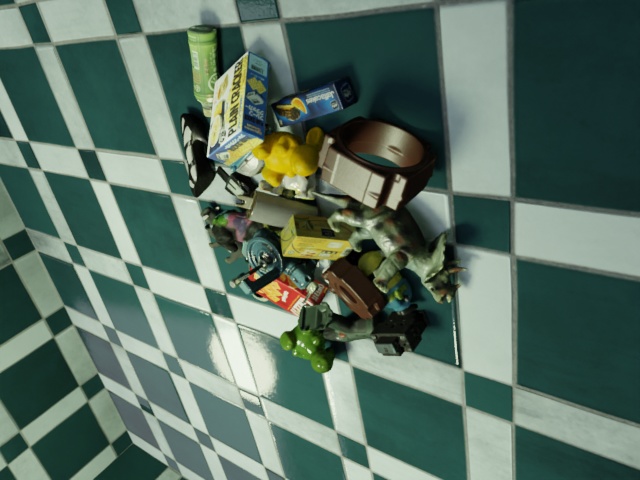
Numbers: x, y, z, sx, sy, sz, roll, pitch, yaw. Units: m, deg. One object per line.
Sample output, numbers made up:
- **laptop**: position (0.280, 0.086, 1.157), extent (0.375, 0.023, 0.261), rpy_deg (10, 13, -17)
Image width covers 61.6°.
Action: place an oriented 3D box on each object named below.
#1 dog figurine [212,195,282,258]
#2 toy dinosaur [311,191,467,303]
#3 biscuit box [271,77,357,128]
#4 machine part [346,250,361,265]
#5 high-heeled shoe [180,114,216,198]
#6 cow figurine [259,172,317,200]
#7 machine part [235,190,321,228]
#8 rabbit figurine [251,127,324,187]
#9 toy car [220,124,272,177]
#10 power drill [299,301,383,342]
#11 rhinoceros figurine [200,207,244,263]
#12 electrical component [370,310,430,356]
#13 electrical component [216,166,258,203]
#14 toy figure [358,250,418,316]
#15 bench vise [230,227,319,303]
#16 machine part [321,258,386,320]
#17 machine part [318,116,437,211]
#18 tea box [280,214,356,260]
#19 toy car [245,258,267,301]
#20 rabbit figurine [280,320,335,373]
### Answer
- **dog figurine**: position (-0.183, -0.051, 1.480), extent (0.191, 0.108, 0.219), rpy_deg (28, 141, -16)
- **toy dinosaur**: position (0.154, -0.021, 1.207), extent (0.192, 0.131, 0.405), rpy_deg (-39, 74, 7)
- **biscuit box**: position (-0.016, -0.304, 1.194), extent (0.203, 0.059, 0.062), rpy_deg (-4, 116, 43)
- **machine part**: position (0.100, 0.081, 1.394), extent (0.139, 0.039, 0.084), rpy_deg (49, 135, 5)
- **high-heeled shoe**: position (-0.370, -0.240, 1.548), extent (0.145, 0.086, 0.248), rpy_deg (44, 135, 12)
- **cow figurine**: position (-0.083, -0.155, 1.352), extent (0.168, 0.068, 0.098), rpy_deg (12, 95, 33)
- **machine part**: position (-0.094, -0.068, 1.353), extent (0.243, 0.079, 0.079), rpy_deg (14, 144, -21)
- **rabbit figurine**: position (-0.052, -0.188, 1.240), extent (0.173, 0.162, 0.121), rpy_deg (28, 137, 55)
- **toy car**: position (-0.170, -0.217, 1.361), extent (0.162, 0.109, 0.103), rpy_deg (-31, 91, 40)
- **power drill**: position (0.039, 0.234, 1.462), extent (0.232, 0.086, 0.207), rpy_deg (-14, 146, 42)
- **rhinoceros figurine**: position (-0.295, -0.018, 1.646), extent (0.190, 0.073, 0.112), rpy_deg (48, 141, 3)
- **electrical component**: position (0.197, 0.235, 1.347), extent (0.115, 0.134, 0.058), rpy_deg (-14, 110, 44)
- **electrical component**: position (-0.234, -0.162, 1.504), extent (0.119, 0.048, 0.074), rpy_deg (44, 139, 9)
- **toy figure**: position (0.165, 0.105, 1.313), extent (0.082, 0.089, 0.180), rpy_deg (-26, 98, 43)
- **bench vise**: position (-0.119, 0.077, 1.341), extent (0.223, 0.240, 0.129), rpy_deg (52, 134, 6)
- **machine part**: position (0.083, 0.123, 1.326), extent (0.179, 0.056, 0.179), rpy_deg (43, 164, 16)
- **machine part**: position (0.115, -0.160, 1.074), extent (0.201, 0.201, 0.087), rpy_deg (33, 135, 20)
- **tea box**: position (-0.003, -0.004, 1.322), extent (0.098, 0.169, 0.068), rpy_deg (-51, 40, 47)
- **toy car**: position (-0.184, 0.102, 1.649), extent (0.074, 0.056, 0.201), rpy_deg (17, 127, 23)
- **rabbit figurine**: position (-0.021, 0.336, 1.599), extent (0.170, 0.121, 0.158), rpy_deg (49, 176, 40)
